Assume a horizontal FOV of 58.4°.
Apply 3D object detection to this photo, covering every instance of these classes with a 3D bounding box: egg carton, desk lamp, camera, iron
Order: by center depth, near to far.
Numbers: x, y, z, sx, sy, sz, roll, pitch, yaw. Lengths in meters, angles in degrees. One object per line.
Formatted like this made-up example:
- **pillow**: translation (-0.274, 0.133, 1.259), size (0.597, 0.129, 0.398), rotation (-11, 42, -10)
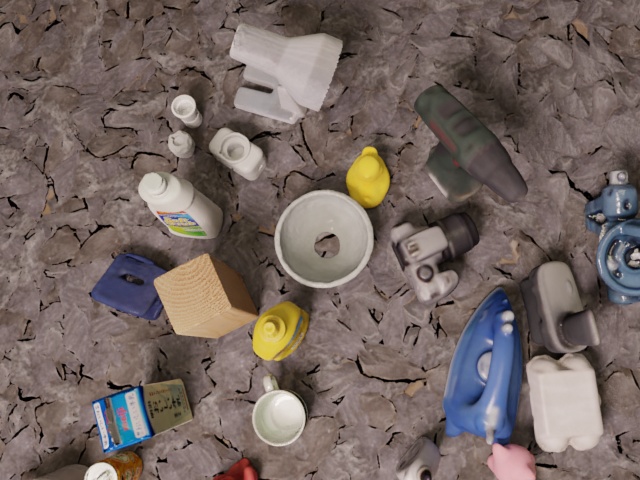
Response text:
- **iron**: translation (0.271, 0.192, 0.892), size (0.118, 0.141, 0.258), rotation (12, 80, 7)
- **egg carton**: translation (0.386, 0.257, 0.908), size (0.107, 0.069, 0.150), rotation (-5, 79, 3)
- **camera**: translation (0.200, 0.019, 0.951), size (0.137, 0.101, 0.143), rotation (-25, 78, -1)
- **desk lamp**: translation (-0.061, -0.280, 0.970), size (0.203, 0.213, 0.118), rotation (16, 81, 7)

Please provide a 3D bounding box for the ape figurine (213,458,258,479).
- **ape figurine**: translation (-0.141, 0.394, 0.908), size (0.077, 0.092, 0.076), rotation (-1, 79, 4)

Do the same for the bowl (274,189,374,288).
- **bowl**: translation (0.009, 0.004, 0.981), size (0.167, 0.075, 0.167), rotation (-1, 79, 4)

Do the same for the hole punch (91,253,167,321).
- **hole punch**: translation (-0.320, 0.076, 0.983), size (0.108, 0.091, 0.101), rotation (19, 81, 8)

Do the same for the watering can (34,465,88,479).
- **watering can**: translation (-0.412, 0.411, 0.872), size (0.173, 0.194, 0.101), rotation (-15, 78, 1)

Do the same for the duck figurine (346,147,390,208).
- **duck figurine**: translation (0.083, -0.111, 0.992), size (0.077, 0.086, 0.104), rotation (5, 80, 5)

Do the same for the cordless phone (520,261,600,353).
- **cordless phone**: translation (0.383, 0.100, 0.879), size (0.094, 0.185, 0.147), rotation (-14, 78, 2)

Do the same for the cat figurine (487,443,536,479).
- **cat figurine**: translation (0.300, 0.364, 0.869), size (0.067, 0.118, 0.128), rotation (-16, 78, 1)

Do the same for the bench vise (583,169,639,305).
- **bench vise**: translation (0.473, -0.009, 0.876), size (0.121, 0.220, 0.207), rotation (-23, 78, 0)

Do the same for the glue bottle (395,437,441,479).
- **glue bottle**: translation (0.151, 0.342, 0.856), size (0.037, 0.173, 0.078), rotation (42, 85, 11)

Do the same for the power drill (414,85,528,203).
- **power drill**: translation (0.233, -0.133, 0.923), size (0.075, 0.208, 0.229), rotation (-35, 79, -3)
